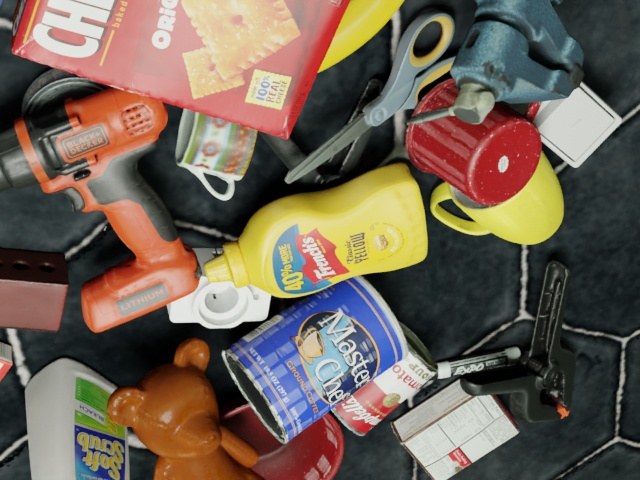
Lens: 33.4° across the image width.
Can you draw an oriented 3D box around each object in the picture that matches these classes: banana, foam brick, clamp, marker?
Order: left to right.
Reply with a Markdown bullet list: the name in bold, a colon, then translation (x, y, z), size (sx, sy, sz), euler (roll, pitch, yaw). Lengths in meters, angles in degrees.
- **foam brick**: translation (-0.260, 0.042, 0.915), size (0.078, 0.053, 0.051), euler (6, 120, -22)
- **clamp**: translation (-0.004, -0.058, 0.936), size (0.120, 0.039, 0.171), euler (-4, 119, -15)
- **banana**: translation (0.009, -0.178, 0.864), size (0.198, 0.037, 0.069), euler (-28, 127, 2)
- **marker**: translation (0.152, 0.132, 1.120), size (0.121, 0.020, 0.020), euler (-10, 124, -11)
- **clamp**: translation (0.229, 0.124, 1.107), size (0.164, 0.036, 0.209), euler (-53, 140, -8)

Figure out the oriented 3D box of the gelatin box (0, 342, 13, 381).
- **gelatin box**: translation (-0.332, 0.112, 0.953), size (0.089, 0.030, 0.073), euler (27, 112, -29)

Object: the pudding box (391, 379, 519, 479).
- **pudding box**: translation (0.147, 0.202, 1.152), size (0.113, 0.039, 0.090), euler (-35, 125, 4)

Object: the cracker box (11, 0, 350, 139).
- **cracker box**: translation (-0.091, -0.180, 0.756), size (0.213, 0.072, 0.164), euler (15, 119, -23)

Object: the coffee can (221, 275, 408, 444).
- **coffee can**: translation (-0.005, 0.105, 0.981), size (0.140, 0.103, 0.103), euler (-33, 127, -15)

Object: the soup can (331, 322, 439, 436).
- **soup can**: translation (0.059, 0.137, 1.066), size (0.102, 0.068, 0.068), euler (-42, 124, 11)

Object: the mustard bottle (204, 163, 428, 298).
- **mustard bottle**: translation (-0.006, 0.001, 0.917), size (0.191, 0.058, 0.096), euler (-16, 133, -6)

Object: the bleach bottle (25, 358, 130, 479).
- **bleach bottle**: translation (-0.202, 0.213, 0.920), size (0.068, 0.251, 0.102), euler (-39, 125, 10)

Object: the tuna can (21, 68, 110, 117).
- **tuna can**: translation (-0.196, -0.097, 0.856), size (0.086, 0.034, 0.086), euler (-8, 124, -12)

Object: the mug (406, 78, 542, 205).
- **mug**: translation (0.142, -0.090, 0.909), size (0.117, 0.082, 0.093), euler (-48, 135, 0)

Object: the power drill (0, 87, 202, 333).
- **power drill**: translation (-0.186, -0.019, 0.846), size (0.184, 0.057, 0.187), euler (-22, 123, -4)

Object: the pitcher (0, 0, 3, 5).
- **pitcher**: translation (-0.286, -0.185, 0.724), size (0.149, 0.145, 0.243), euler (18, 112, -40)

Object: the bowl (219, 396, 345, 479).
- **bowl**: translation (-0.059, 0.207, 1.080), size (0.162, 0.055, 0.162), euler (-8, 124, -12)

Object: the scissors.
- **scissors**: translation (0.049, -0.125, 0.890), size (0.201, 0.016, 0.096), euler (-26, 126, -21)
